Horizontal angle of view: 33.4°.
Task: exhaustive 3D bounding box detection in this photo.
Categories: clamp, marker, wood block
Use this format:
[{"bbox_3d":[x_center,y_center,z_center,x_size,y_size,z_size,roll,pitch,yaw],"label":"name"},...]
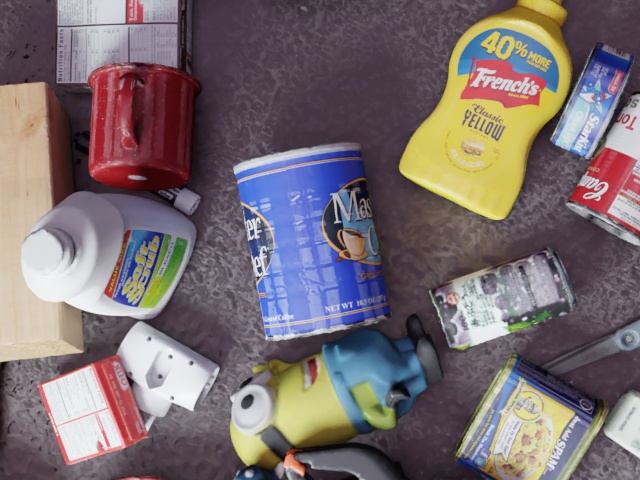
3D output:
[{"bbox_3d":[0.045,0.216,0.807,0.171,0.039,0.120,20,80,5],"label":"clamp"},{"bbox_3d":[-0.157,-0.058,0.905,0.121,0.020,0.020,30,94,6],"label":"marker"},{"bbox_3d":[-0.248,-0.011,0.857,0.090,0.091,0.206,-6,78,-1],"label":"wood block"}]

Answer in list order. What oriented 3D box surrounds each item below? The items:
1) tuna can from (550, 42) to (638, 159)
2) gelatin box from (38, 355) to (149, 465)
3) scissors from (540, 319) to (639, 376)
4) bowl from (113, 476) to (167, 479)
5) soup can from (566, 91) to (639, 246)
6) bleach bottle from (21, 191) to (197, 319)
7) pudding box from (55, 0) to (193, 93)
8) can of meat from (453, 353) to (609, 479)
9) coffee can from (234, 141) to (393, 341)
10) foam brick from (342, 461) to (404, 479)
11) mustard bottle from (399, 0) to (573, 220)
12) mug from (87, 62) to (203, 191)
[{"bbox_3d":[0.210,-0.108,0.822,0.034,0.086,0.086,25,93,8],"label":"tuna can"},{"bbox_3d":[-0.188,0.141,0.884,0.089,0.030,0.073,-24,87,40],"label":"gelatin box"},{"bbox_3d":[0.264,0.088,0.850,0.202,0.016,0.096,-40,88,9],"label":"scissors"},{"bbox_3d":[-0.139,0.271,0.885,0.162,0.055,0.162,0,90,8],"label":"bowl"},{"bbox_3d":[0.246,-0.055,0.826,0.068,0.068,0.102,30,93,6],"label":"soup can"},{"bbox_3d":[-0.161,0.015,0.788,0.068,0.250,0.102,28,94,6],"label":"bleach bottle"},{"bbox_3d":[-0.165,-0.170,0.896,0.113,0.039,0.090,1,90,9],"label":"pudding box"},{"bbox_3d":[0.163,0.151,0.839,0.084,0.057,0.102,30,102,8],"label":"can of meat"},{"bbox_3d":[-0.006,0.001,0.843,0.103,0.102,0.140,-11,89,7],"label":"coffee can"},{"bbox_3d":[0.036,0.218,0.863,0.078,0.051,0.053,-19,87,7],"label":"foam brick"},{"bbox_3d":[0.144,-0.119,0.845,0.096,0.058,0.191,26,93,9],"label":"mustard bottle"},{"bbox_3d":[-0.142,-0.091,0.846,0.093,0.117,0.081,1,77,-1],"label":"mug"}]
